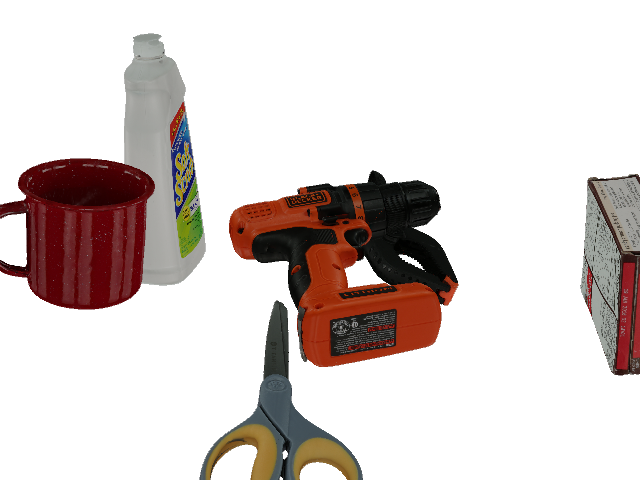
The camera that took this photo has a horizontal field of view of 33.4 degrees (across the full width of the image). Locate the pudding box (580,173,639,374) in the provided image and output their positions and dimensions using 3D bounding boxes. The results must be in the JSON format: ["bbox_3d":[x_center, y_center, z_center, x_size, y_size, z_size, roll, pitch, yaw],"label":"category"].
[{"bbox_3d":[0.198,0.020,0.692,0.039,0.090,0.113,-3,28,2],"label":"pudding box"}]

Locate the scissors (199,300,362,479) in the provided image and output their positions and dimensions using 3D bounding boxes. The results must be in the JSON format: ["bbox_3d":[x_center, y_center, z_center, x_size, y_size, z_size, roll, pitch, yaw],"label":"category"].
[{"bbox_3d":[-0.010,0.098,0.624,0.096,0.016,0.201,12,31,10],"label":"scissors"}]

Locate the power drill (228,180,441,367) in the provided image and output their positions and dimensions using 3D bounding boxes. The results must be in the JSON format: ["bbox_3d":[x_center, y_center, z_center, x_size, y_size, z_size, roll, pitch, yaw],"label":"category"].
[{"bbox_3d":[0.031,0.016,0.854,0.184,0.057,0.188,-11,33,-10],"label":"power drill"}]

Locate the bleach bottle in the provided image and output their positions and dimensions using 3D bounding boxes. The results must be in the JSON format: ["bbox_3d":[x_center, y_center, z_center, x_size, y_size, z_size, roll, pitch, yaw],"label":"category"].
[{"bbox_3d":[-0.170,-0.086,1.110,0.068,0.251,0.102,5,26,15],"label":"bleach bottle"}]

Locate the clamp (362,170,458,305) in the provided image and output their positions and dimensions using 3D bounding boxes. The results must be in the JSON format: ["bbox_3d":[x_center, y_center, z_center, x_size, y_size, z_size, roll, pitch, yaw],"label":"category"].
[{"bbox_3d":[0.067,0.002,1.220,0.164,0.036,0.210,-18,51,-36],"label":"clamp"}]

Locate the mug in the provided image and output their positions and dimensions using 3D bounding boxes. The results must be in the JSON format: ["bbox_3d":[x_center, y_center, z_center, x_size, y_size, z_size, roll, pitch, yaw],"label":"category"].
[{"bbox_3d":[-0.176,-0.003,0.747,0.117,0.081,0.093,-7,27,-27],"label":"mug"}]
